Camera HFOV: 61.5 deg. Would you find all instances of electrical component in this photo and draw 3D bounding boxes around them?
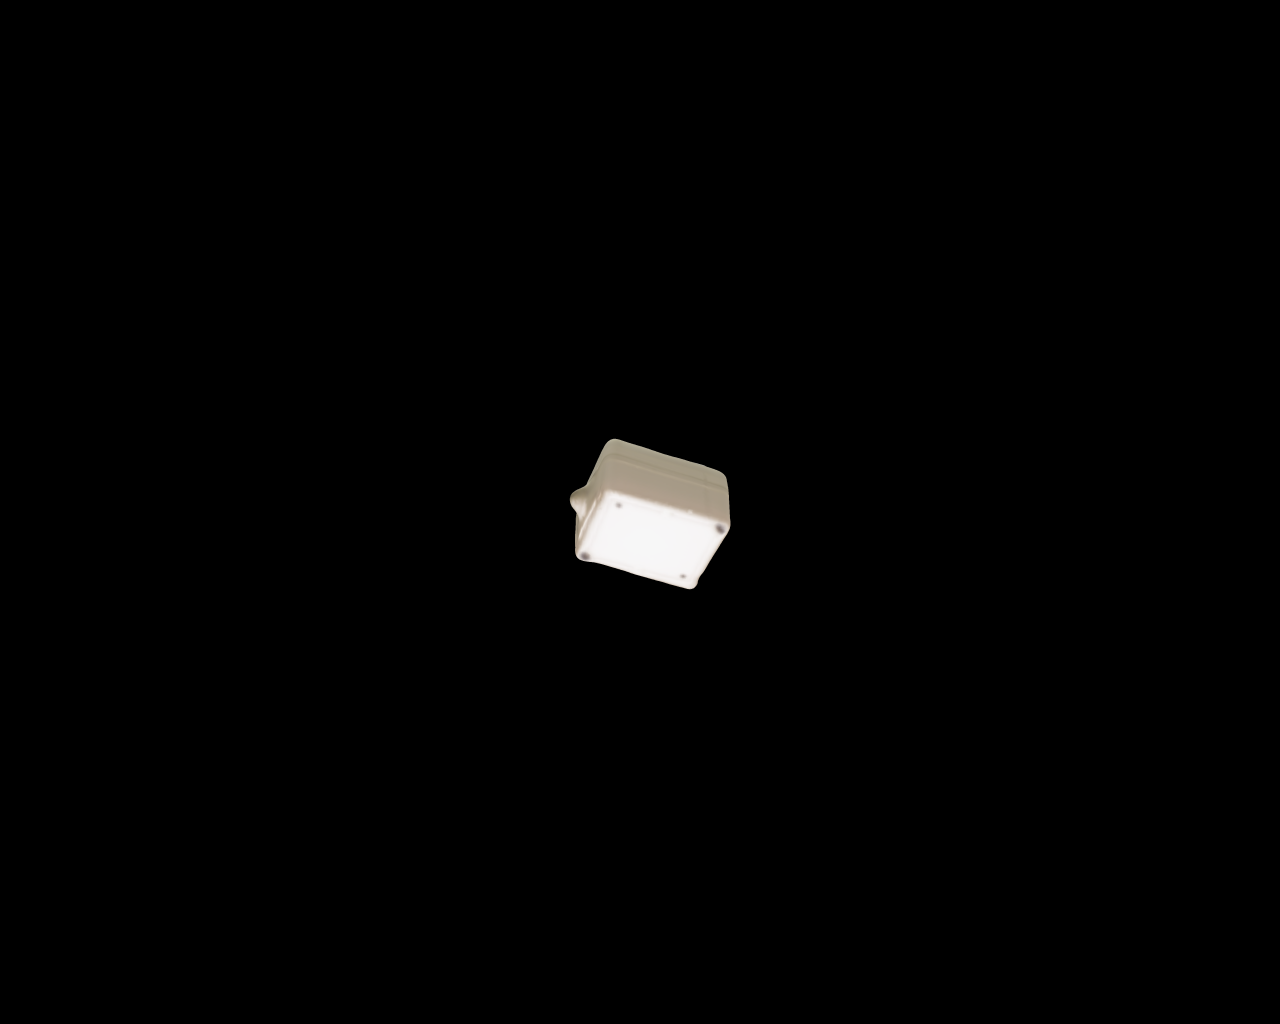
[{"bbox_3d":[0.001,-0.003,0.650,0.096,0.061,0.061,17,39,-14],"label":"electrical component"}]
